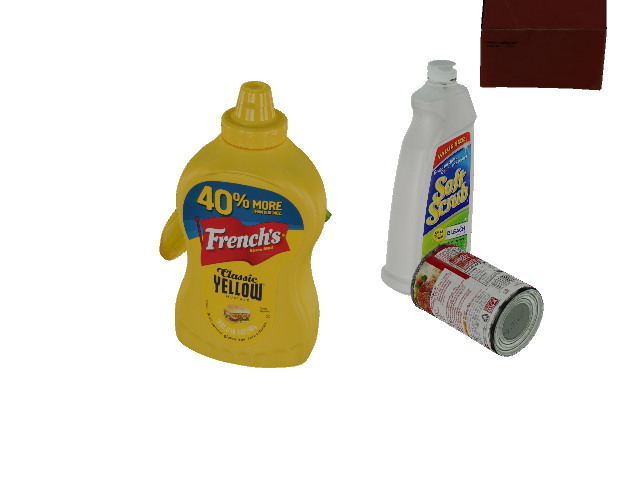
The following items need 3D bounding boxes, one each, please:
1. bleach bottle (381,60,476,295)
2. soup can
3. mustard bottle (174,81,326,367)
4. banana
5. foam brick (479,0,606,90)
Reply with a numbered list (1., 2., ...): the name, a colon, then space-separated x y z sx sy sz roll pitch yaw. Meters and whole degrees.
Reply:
1. bleach bottle: 0.121 -0.071 1.173 0.102 0.251 0.068 -14 26 -30
2. soup can: 0.140 0.052 0.958 0.068 0.068 0.102 0 22 -43
3. mustard bottle: -0.045 -0.011 0.690 0.096 0.192 0.058 11 30 11
4. banana: -0.089 -0.027 1.030 0.198 0.069 0.037 -12 18 30
5. foam brick: 0.141 -0.132 0.678 0.078 0.051 0.053 4 -37 10
